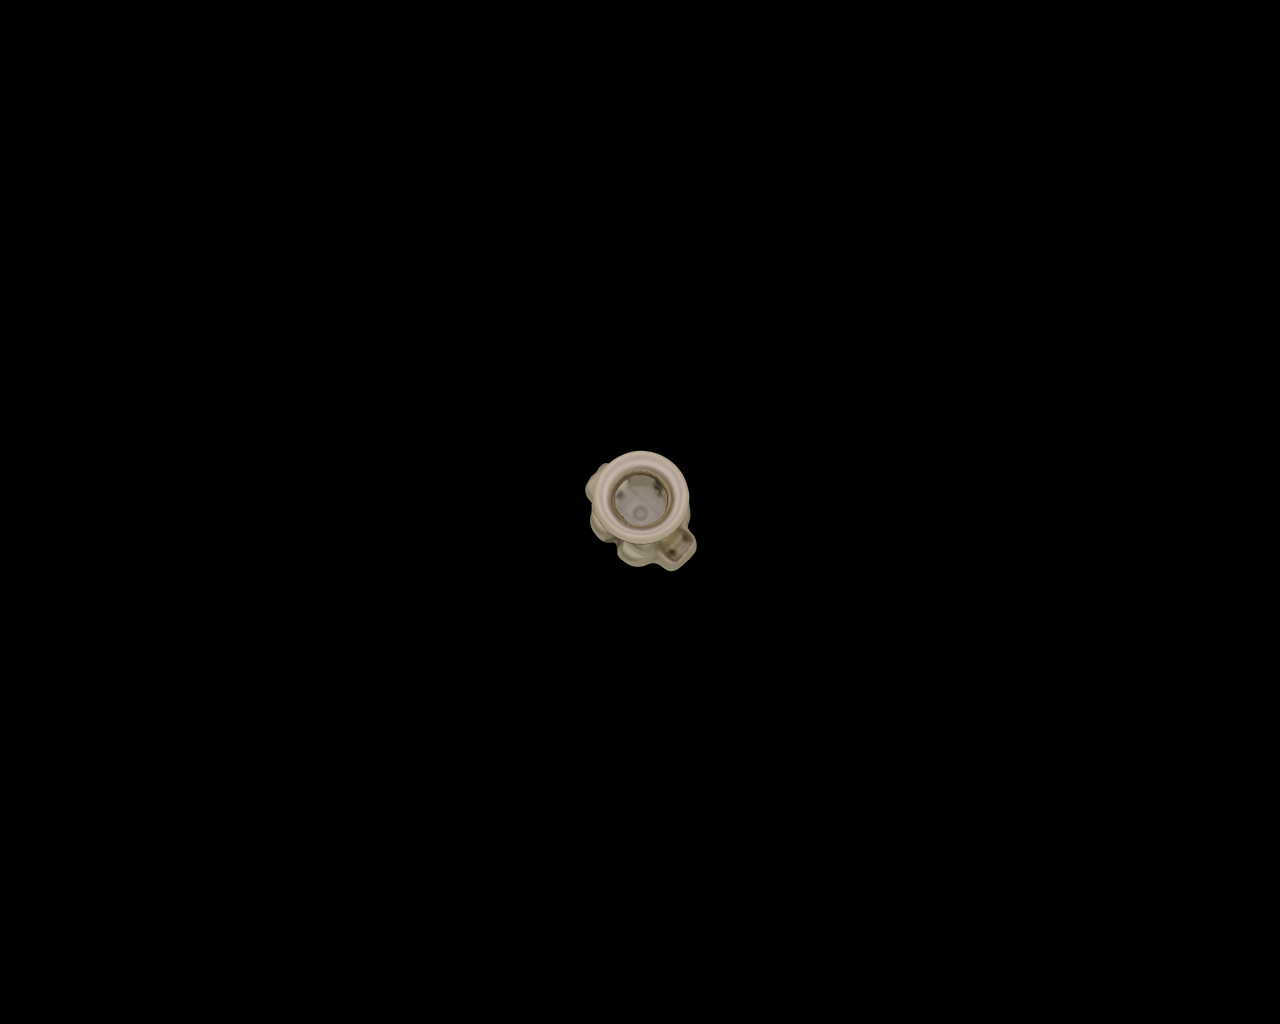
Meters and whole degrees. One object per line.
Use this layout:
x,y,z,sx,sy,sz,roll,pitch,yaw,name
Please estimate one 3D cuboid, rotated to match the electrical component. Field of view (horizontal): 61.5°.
0.001,-0.003,0.650,0.078,0.058,0.057,43,-12,11,electrical component
